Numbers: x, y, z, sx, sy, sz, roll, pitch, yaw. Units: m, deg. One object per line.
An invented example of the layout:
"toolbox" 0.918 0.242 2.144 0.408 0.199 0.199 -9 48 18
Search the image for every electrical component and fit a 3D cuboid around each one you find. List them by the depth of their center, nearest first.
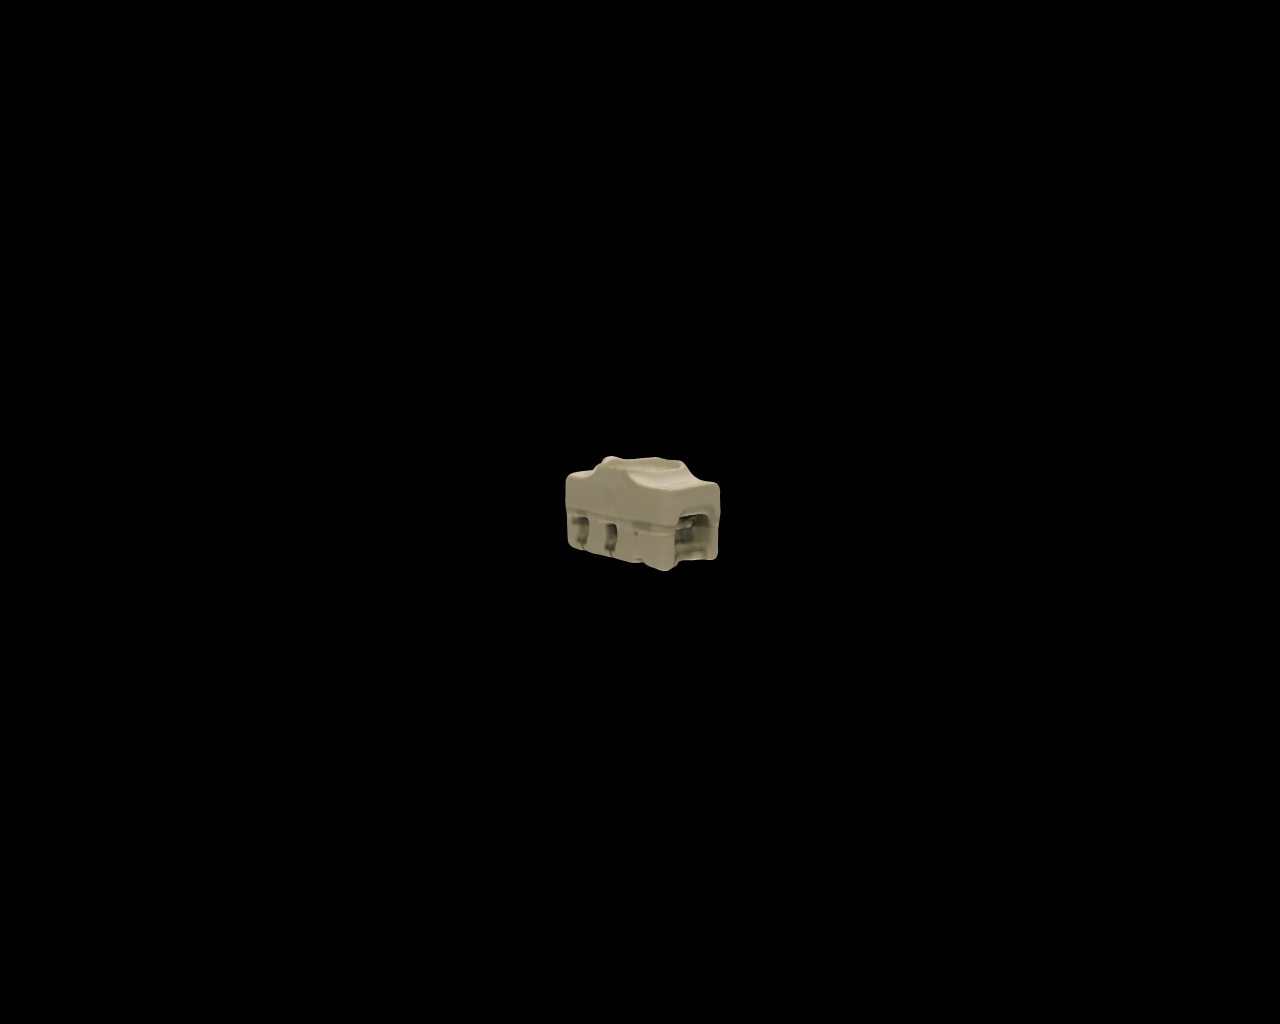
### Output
"electrical component" 0.001 -0.003 0.650 0.050 0.055 0.089 -10 15 -42
